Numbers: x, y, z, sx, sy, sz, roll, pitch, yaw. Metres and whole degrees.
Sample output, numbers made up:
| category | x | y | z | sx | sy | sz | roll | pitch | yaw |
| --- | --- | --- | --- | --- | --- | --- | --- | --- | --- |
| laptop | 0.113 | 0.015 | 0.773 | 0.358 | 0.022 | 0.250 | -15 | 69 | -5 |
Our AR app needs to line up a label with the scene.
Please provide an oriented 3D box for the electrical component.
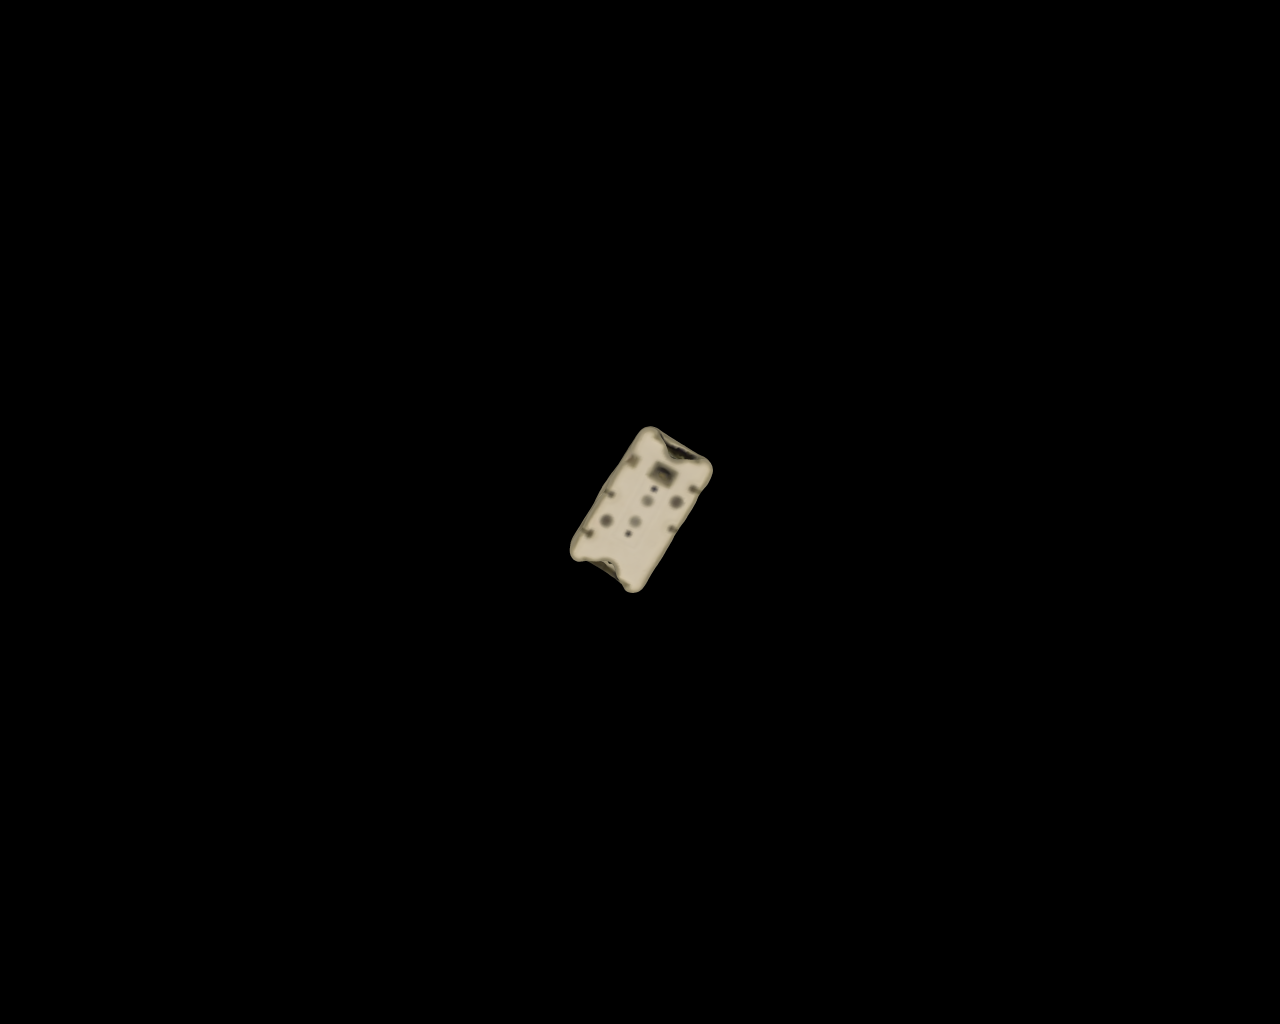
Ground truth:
| category | x | y | z | sx | sy | sz | roll | pitch | yaw |
| --- | --- | --- | --- | --- | --- | --- | --- | --- | --- |
| electrical component | 0.001 | -0.003 | 0.650 | 0.050 | 0.089 | 0.056 | 32 | 4 | -2 |
